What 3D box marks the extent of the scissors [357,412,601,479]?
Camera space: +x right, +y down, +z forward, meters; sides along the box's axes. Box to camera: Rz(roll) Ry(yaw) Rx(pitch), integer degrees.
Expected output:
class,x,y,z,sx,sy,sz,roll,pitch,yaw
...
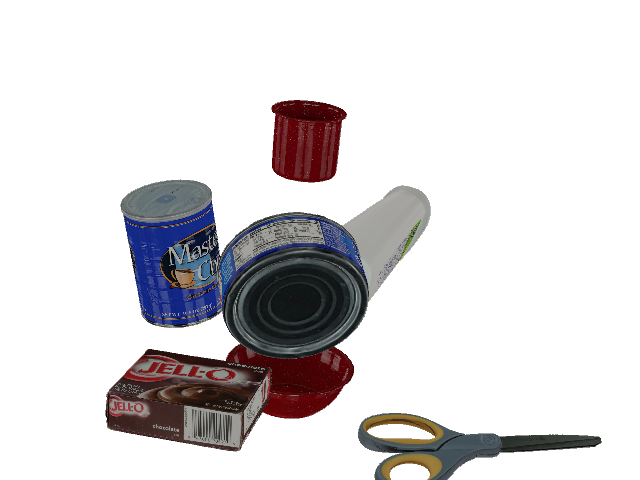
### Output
class,x,y,z,sx,sy,sz,roll,pitch,yaw
scissors,0.128,0.179,0.868,0.202,0.016,0.096,7,34,7

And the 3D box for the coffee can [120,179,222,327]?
class,x,y,z,sx,sy,sz,roll,pitch,yaw
coffee can,-0.166,0.014,1.224,0.103,0.140,0.103,-5,26,2

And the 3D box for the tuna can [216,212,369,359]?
class,x,y,z,sx,sy,sz,roll,pitch,yaw
tuna can,-0.016,0.028,0.613,0.086,0.086,0.034,0,39,-12

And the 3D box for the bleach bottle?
class,x,y,z,sx,sy,sz,roll,pitch,yaw
bleach bottle,0.054,0.008,1.067,0.068,0.103,0.250,34,28,9

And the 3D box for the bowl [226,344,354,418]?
class,x,y,z,sx,sy,sz,roll,pitch,yaw
bowl,-0.040,0.179,1.348,0.162,0.055,0.162,4,21,-2

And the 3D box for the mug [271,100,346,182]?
class,x,y,z,sx,sy,sz,roll,pitch,yaw
mug,-0.012,-0.126,1.331,0.093,0.081,0.117,16,24,23

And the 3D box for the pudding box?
class,x,y,z,sx,sy,sz,roll,pitch,yaw
pudding box,-0.105,0.127,0.864,0.113,0.039,0.090,9,19,10
